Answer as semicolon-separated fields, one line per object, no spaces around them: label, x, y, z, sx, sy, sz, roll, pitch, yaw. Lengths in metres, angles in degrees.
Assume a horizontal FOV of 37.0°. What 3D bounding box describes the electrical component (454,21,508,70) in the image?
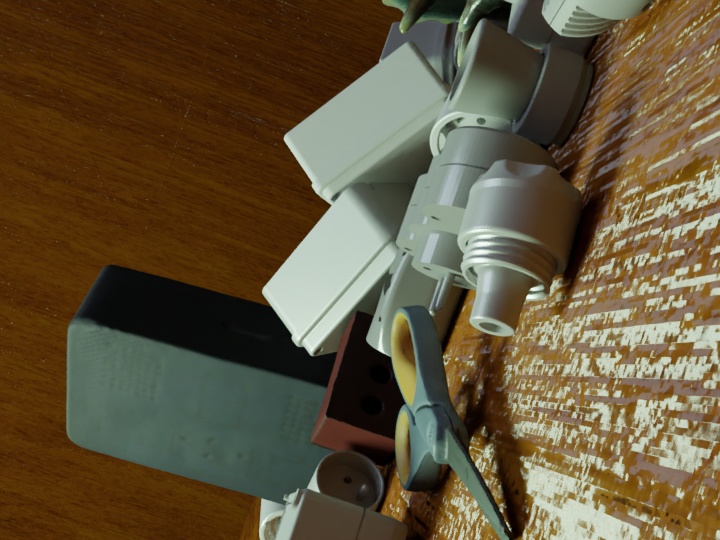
electrical component;0.090;-0.158;0.768;0.055;0.045;0.045;-77;7;-65

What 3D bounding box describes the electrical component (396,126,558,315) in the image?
electrical component;0.048;-0.013;0.517;0.138;0.052;0.073;125;165;-80

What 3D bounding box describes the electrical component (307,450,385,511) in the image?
electrical component;-0.020;0.163;0.661;0.077;0.043;0.079;113;175;-47

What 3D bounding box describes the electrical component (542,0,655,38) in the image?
electrical component;0.098;-0.119;0.409;0.081;0.043;0.043;117;172;-67

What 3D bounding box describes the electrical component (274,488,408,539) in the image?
electrical component;-0.014;0.145;0.519;0.096;0.061;0.061;122;167;-74

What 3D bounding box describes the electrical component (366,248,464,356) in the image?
electrical component;0.037;0.010;0.643;0.079;0.043;0.077;-90;20;-80

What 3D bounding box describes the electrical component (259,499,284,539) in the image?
electrical component;-0.060;0.215;0.931;0.047;0.055;0.055;-87;17;-67

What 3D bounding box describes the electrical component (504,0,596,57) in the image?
electrical component;0.083;-0.148;0.526;0.065;0.077;0.047;-74;5;-49

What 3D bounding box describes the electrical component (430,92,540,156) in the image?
electrical component;0.069;-0.077;0.555;0.055;0.055;0.047;115;178;-55

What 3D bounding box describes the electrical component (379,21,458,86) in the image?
electrical component;0.050;-0.131;0.847;0.108;0.056;0.108;-75;-17;-61

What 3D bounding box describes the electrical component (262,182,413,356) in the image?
electrical component;0.000;0.000;0.722;0.113;0.057;0.078;-49;-23;27

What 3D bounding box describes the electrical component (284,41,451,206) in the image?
electrical component;0.019;-0.087;0.734;0.109;0.056;0.109;-36;-19;8

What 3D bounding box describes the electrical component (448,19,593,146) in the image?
electrical component;0.074;-0.086;0.499;0.045;0.055;0.045;-160;90;-87

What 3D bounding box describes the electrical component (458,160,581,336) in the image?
electrical component;0.057;-0.007;0.406;0.043;0.043;0.062;119;169;-70
